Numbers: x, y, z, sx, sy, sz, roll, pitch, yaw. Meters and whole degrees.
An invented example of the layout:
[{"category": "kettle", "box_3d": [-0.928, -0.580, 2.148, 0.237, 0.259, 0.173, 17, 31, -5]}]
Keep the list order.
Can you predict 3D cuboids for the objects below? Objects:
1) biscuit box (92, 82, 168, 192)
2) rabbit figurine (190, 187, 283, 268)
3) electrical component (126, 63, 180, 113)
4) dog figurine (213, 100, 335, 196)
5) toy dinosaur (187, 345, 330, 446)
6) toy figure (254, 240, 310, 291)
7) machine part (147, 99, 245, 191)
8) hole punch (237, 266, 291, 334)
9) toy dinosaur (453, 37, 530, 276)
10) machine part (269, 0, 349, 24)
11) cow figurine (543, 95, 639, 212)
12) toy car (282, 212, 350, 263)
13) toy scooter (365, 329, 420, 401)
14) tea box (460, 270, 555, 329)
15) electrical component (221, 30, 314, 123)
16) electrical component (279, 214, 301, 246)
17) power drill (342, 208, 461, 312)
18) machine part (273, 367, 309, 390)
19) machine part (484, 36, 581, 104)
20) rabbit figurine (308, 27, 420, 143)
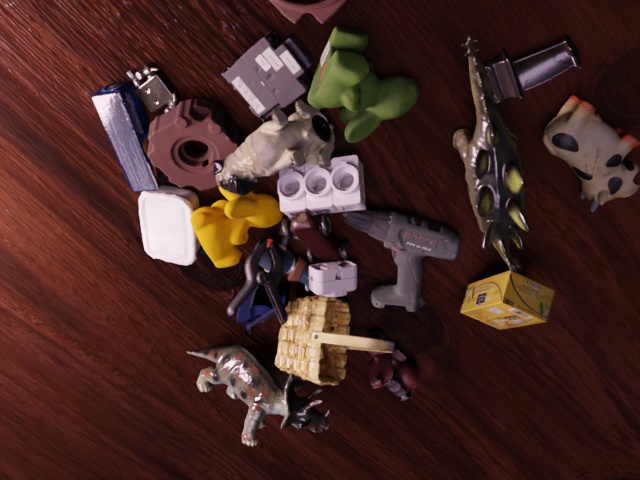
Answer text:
[{"category": "biscuit box", "box_3d": [-0.358, -0.195, 1.029, 0.063, 0.059, 0.202, -4, 122, 15]}, {"category": "rabbit figurine", "box_3d": [-0.161, -0.049, 1.054, 0.173, 0.122, 0.162, -18, 143, -4]}, {"category": "electrical component", "box_3d": [-0.298, -0.271, 0.974, 0.078, 0.045, 0.102, -20, 117, 21]}, {"category": "dog figurine", "box_3d": [-0.081, -0.154, 0.961, 0.191, 0.172, 0.121, -22, 82, 41]}, {"category": "toy dinosaur", "box_3d": [-0.164, 0.322, 1.249, 0.405, 0.131, 0.192, 36, 104, 24]}, {"category": "toy figure", "box_3d": [-0.066, 0.051, 1.134, 0.154, 0.058, 0.064, 27, 129, -12]}, {"category": "machine part", "box_3d": [-0.228, -0.169, 0.994, 0.179, 0.056, 0.179, -2, 137, -2]}, {"category": "hole punch", "box_3d": [-0.135, 0.119, 1.152, 0.116, 0.142, 0.092, -38, 111, 15]}, {"category": "toy dinosaur", "box_3d": [0.283, -0.112, 0.870, 0.105, 0.199, 0.470, -16, 120, 17]}, {"category": "machine part", "box_3d": [-0.015, -0.439, 0.783, 0.201, 0.087, 0.201, 42, 120, -16]}, {"category": "cow figurine", "box_3d": [0.452, -0.133, 0.889, 0.195, 0.085, 0.127, 33, 117, -13]}, {"category": "toy car", "box_3d": [-0.002, -0.003, 1.050, 0.089, 0.053, 0.202, -10, 157, 17]}, {"category": "toy scooter", "box_3d": [0.159, 0.298, 1.203, 0.075, 0.135, 0.183, -33, 113, 26]}, {"category": "tea box", "box_3d": [0.355, 0.119, 1.033, 0.098, 0.068, 0.169, 25, 164, -6]}, {"category": "electrical component", "box_3d": [-0.080, -0.283, 0.915, 0.134, 0.058, 0.114, -29, 115, 26]}, {"category": "electrical component", "box_3d": [-0.049, -0.024, 1.101, 0.063, 0.021, 0.094, 18, 124, -1]}, {"category": "power drill", "box_3d": [0.151, 0.037, 1.073, 0.232, 0.086, 0.207, 8, 117, 4]}, {"category": "machine part", "box_3d": [-0.040, 0.301, 1.280, 0.079, 0.079, 0.243, 39, 122, -15]}, {"category": "machine part", "box_3d": [0.335, -0.273, 0.850, 0.139, 0.039, 0.084, -16, 113, 23]}, {"category": "rabbit figurine", "box_3d": [0.076, -0.237, 0.883, 0.170, 0.121, 0.159, 15, 130, -17]}]
